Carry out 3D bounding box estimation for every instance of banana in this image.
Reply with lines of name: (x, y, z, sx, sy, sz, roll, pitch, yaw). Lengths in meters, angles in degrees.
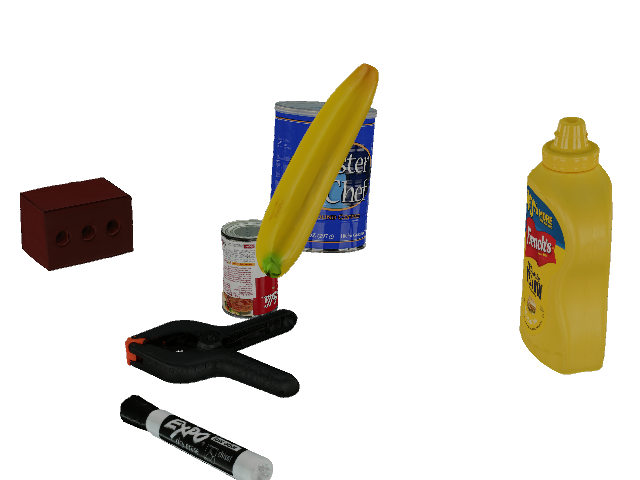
banana: (-0.005, -0.045, 0.807, 0.037, 0.197, 0.070, 33, -27, -20)

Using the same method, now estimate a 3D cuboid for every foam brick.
foam brick: (-0.201, -0.015, 0.879, 0.078, 0.053, 0.051, -15, 30, -33)

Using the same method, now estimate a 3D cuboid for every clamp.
clamp: (-0.098, 0.101, 1.033, 0.171, 0.039, 0.120, 7, 26, 3)

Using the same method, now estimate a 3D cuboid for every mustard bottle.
mustard bottle: (0.187, -0.001, 0.812, 0.058, 0.192, 0.096, -6, 26, -6)

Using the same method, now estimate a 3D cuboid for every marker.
marker: (-0.079, 0.119, 0.645, 0.121, 0.020, 0.020, 17, 10, 38)

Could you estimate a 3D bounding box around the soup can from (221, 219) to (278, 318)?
soup can: (-0.085, 0.033, 1.271, 0.068, 0.102, 0.068, 0, 21, 0)

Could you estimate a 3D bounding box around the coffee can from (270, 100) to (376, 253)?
coffee can: (0.001, -0.067, 1.083, 0.103, 0.140, 0.103, 4, 12, -1)
